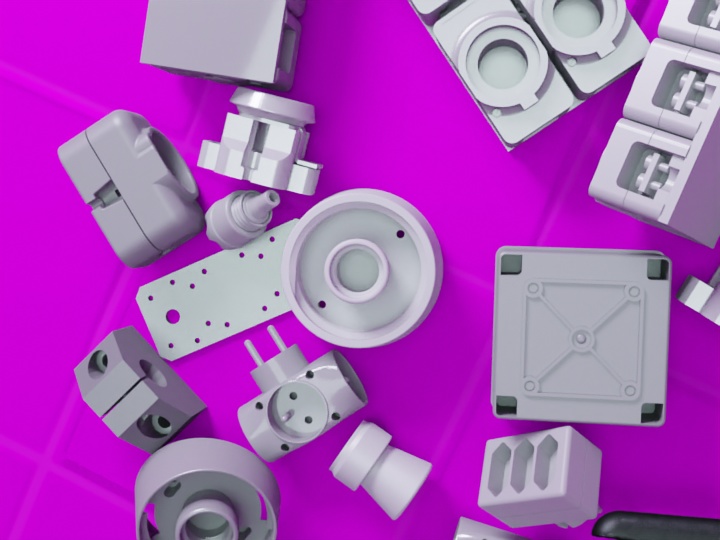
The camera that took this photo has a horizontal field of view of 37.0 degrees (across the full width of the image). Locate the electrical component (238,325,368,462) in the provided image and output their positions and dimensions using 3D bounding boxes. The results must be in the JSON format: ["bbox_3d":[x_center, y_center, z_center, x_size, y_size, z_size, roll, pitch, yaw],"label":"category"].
[{"bbox_3d":[-0.048,0.076,0.720,0.077,0.044,0.079,-32,88,8],"label":"electrical component"}]

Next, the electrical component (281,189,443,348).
[{"bbox_3d":[0.000,0.000,0.698,0.108,0.060,0.108,0,92,4],"label":"electrical component"}]

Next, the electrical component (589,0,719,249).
[{"bbox_3d":[0.202,-0.099,0.648,0.062,0.089,0.150,27,97,35],"label":"electrical component"}]

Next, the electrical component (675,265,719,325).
[{"bbox_3d":[0.247,0.013,0.670,0.078,0.058,0.057,31,99,5],"label":"electrical component"}]

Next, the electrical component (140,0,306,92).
[{"bbox_3d":[-0.081,-0.199,0.701,0.089,0.062,0.150,10,94,7],"label":"electrical component"}]

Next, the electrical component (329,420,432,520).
[{"bbox_3d":[0.013,0.132,0.714,0.055,0.045,0.045,35,97,5],"label":"electrical component"}]

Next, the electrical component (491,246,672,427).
[{"bbox_3d":[0.140,0.041,0.686,0.109,0.056,0.108,2,93,8],"label":"electrical component"}]

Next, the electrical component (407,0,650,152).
[{"bbox_3d":[0.087,-0.183,0.679,0.105,0.060,0.186,-34,88,8],"label":"electrical component"}]

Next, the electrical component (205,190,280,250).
[{"bbox_3d":[-0.075,-0.037,0.710,0.061,0.035,0.035,-26,89,46],"label":"electrical component"}]

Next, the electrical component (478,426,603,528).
[{"bbox_3d":[0.127,0.141,0.692,0.066,0.077,0.047,-19,46,40],"label":"electrical component"}]

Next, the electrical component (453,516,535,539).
[{"bbox_3d":[0.092,0.212,0.708,0.077,0.043,0.079,17,95,7],"label":"electrical component"}]

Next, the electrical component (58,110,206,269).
[{"bbox_3d":[-0.149,-0.057,0.722,0.059,0.054,0.095,-32,88,8],"label":"electrical component"}]

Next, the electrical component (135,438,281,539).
[{"bbox_3d":[-0.102,0.160,0.713,0.099,0.064,0.099,-2,109,-6],"label":"electrical component"}]

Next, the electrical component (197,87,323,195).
[{"bbox_3d":[-0.062,-0.087,0.707,0.078,0.058,0.057,15,98,7],"label":"electrical component"}]
